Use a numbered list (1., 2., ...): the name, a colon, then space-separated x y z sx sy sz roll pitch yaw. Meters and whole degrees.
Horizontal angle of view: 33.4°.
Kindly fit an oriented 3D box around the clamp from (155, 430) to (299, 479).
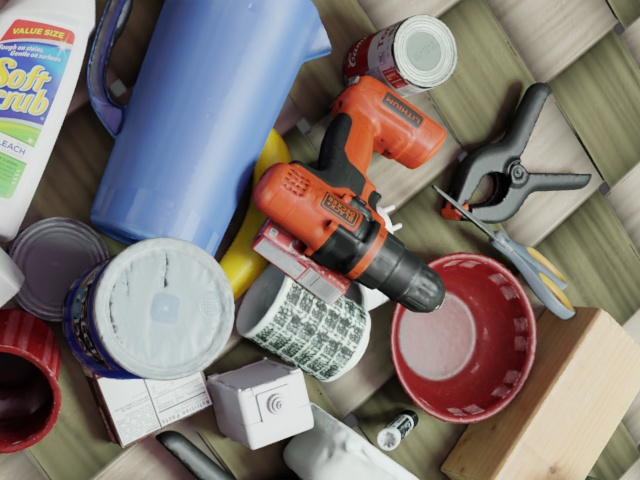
1. clamp: -0.064 0.245 0.939 0.209 0.036 0.164 1 97 -25

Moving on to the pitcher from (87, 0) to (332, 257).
1. pitcher: -0.110 -0.109 0.894 0.144 0.149 0.243 32 76 -54

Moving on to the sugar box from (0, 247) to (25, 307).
1. sugar box: -0.317 0.055 0.799 0.176 0.048 0.093 -40 106 3

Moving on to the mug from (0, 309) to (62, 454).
1. mug: -0.254 0.114 0.832 0.093 0.081 0.117 41 101 -21

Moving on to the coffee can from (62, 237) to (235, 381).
1. coffee can: -0.136 0.057 0.819 0.102 0.140 0.103 3 82 -22

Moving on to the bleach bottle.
1. bleach bottle: -0.251 -0.131 0.863 0.102 0.068 0.251 21 77 -21

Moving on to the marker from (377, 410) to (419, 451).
1. marker: 0.072 0.172 0.972 0.020 0.121 0.020 0 90 14

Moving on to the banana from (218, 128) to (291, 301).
1. banana: -0.063 -0.021 0.958 0.069 0.037 0.198 10 80 5

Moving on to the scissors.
1. scissors: 0.184 0.017 1.025 0.016 0.096 0.201 -43 133 22

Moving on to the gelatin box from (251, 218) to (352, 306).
1. gelatin box: -0.006 0.001 0.915 0.089 0.030 0.073 37 48 -8

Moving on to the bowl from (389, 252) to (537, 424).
1. bowl: 0.126 0.093 1.023 0.161 0.055 0.162 1 87 -24

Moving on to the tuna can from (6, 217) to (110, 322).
1. tuna can: -0.219 0.024 0.885 0.086 0.034 0.086 1 87 -24

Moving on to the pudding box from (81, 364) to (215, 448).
1. pudding box: -0.152 0.107 0.909 0.089 0.039 0.113 -23 99 -23

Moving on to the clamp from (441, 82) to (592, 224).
1. clamp: 0.189 -0.079 1.068 0.171 0.039 0.120 -26 97 -23

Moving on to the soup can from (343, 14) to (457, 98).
1. soup can: 0.073 -0.164 0.985 0.068 0.102 0.068 1 88 -24

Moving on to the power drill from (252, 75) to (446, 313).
1. power drill: 0.049 -0.044 0.921 0.184 0.057 0.187 36 46 -10

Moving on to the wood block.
1. wood block: 0.224 0.172 1.046 0.090 0.090 0.206 43 72 -18
